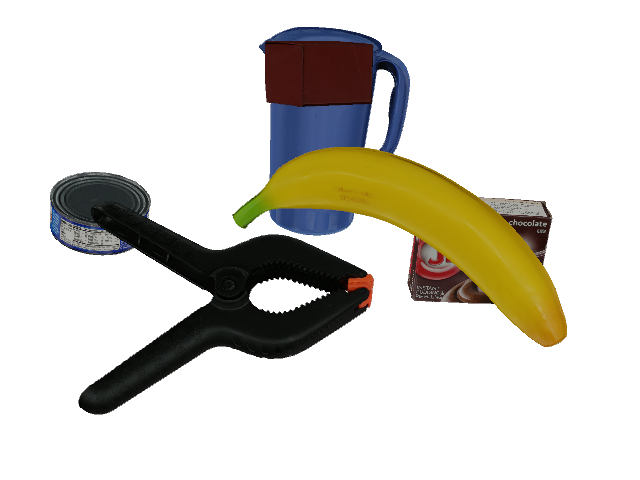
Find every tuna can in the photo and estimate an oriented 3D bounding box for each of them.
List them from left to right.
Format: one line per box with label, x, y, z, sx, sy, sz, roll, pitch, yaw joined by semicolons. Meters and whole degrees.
tuna can;-0.192;-0.024;0.929;0.086;0.034;0.086;8;33;-5

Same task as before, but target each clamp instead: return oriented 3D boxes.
clamp;-0.070;0.032;0.754;0.210;0.164;0.036;-8;-31;-6

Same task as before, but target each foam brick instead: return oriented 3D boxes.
foam brick;-0.001;-0.139;0.890;0.078;0.051;0.053;-8;16;-38

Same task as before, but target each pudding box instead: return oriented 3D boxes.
pudding box;0.137;0.008;0.926;0.113;0.090;0.039;1;31;-4

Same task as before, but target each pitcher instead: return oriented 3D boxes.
pitcher;0.008;-0.132;1.311;0.144;0.243;0.149;-9;27;-28

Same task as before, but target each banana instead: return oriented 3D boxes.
banana;0.052;-0.007;0.596;0.198;0.070;0.037;21;9;14
